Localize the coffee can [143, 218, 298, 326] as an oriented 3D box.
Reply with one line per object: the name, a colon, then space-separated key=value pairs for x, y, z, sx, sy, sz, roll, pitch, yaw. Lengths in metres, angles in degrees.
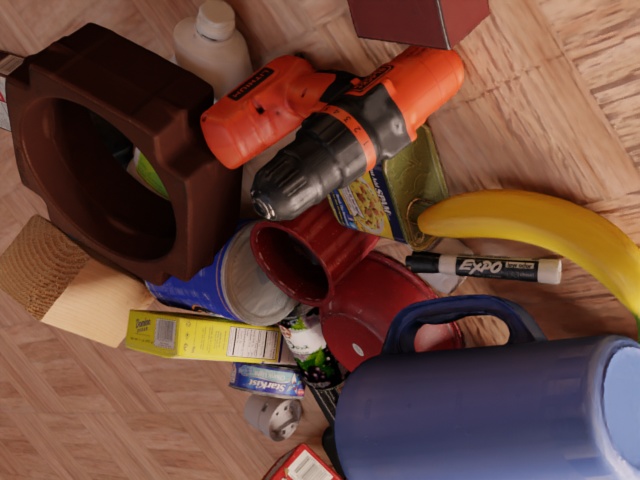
coffee can: x=-0.097 y=0.026 z=1.064 sx=0.141 sy=0.102 sz=0.103 roll=7 pitch=132 yaw=47

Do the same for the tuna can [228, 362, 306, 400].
tuna can: x=-0.057 y=0.154 z=1.190 sx=0.086 sy=0.034 sz=0.086 roll=10 pitch=176 yaw=0

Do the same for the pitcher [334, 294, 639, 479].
pitcher: x=0.137 y=0.130 z=0.824 sx=0.243 sy=0.144 sz=0.149 roll=-17 pitch=112 yaw=45

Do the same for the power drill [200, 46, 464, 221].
power drill: x=-0.011 y=-0.082 z=0.774 sx=0.188 sy=0.184 sz=0.057 roll=15 pitch=137 yaw=55

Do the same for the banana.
banana: x=0.161 y=0.001 z=0.767 sx=0.198 sy=0.069 sz=0.037 roll=30 pitch=-174 yaw=29

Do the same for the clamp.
clamp: x=0.054 y=0.233 z=1.191 sx=0.165 sy=0.036 sz=0.210 roll=30 pitch=148 yaw=23

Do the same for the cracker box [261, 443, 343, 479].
cracker box: x=0.004 y=0.333 z=1.293 sx=0.164 sy=0.072 sz=0.214 roll=43 pitch=163 yaw=5

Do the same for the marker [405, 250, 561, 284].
marker: x=0.125 y=0.021 z=0.830 sx=0.121 sy=0.020 sz=0.020 roll=4 pitch=134 yaw=20

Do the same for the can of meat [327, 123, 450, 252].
can of meat: x=0.048 y=-0.048 z=0.848 sx=0.084 sy=0.057 sz=0.102 roll=16 pitch=139 yaw=42

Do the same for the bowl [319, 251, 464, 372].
bowl: x=0.053 y=0.087 z=1.002 sx=0.162 sy=0.055 sz=0.162 roll=31 pitch=146 yaw=23

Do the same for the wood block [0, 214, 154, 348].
wood block: x=-0.283 y=0.052 z=1.247 sx=0.090 sy=0.091 sz=0.206 roll=36 pitch=176 yaw=18

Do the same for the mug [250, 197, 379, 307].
mug: x=-0.006 y=0.001 z=0.945 sx=0.093 sy=0.081 sz=0.117 roll=49 pitch=149 yaw=-5

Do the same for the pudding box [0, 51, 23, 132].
pudding box: x=-0.350 y=-0.165 z=1.206 sx=0.114 sy=0.039 sz=0.090 roll=22 pitch=143 yaw=37

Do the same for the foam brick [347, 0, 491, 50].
foam brick: x=0.062 y=-0.162 z=0.699 sx=0.078 sy=0.053 sz=0.051 roll=18 pitch=139 yaw=39

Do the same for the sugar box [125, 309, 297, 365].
sugar box: x=-0.104 y=0.102 z=1.116 sx=0.094 sy=0.175 sz=0.048 roll=4 pitch=88 yaw=47

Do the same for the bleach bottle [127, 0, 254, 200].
bleach bottle: x=-0.115 y=-0.119 z=0.955 sx=0.102 sy=0.068 sz=0.251 roll=37 pitch=146 yaw=11
